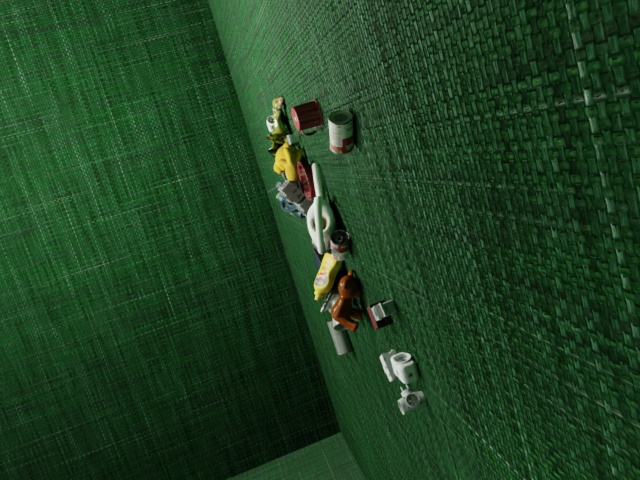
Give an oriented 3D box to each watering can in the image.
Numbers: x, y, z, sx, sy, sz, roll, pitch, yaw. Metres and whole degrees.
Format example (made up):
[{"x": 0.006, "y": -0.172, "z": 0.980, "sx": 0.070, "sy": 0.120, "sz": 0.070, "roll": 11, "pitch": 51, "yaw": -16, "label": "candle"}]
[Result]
[{"x": 0.006, "y": -0.097, "z": 1.925, "sx": 0.220, "sy": 0.104, "sz": 0.355, "roll": 76, "pitch": -170, "yaw": -62, "label": "watering can"}]

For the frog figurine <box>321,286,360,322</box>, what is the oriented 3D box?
[{"x": 0.098, "y": 0.265, "z": 2.073, "sx": 0.124, "sy": 0.159, "sz": 0.136, "roll": -71, "pitch": 6, "yaw": -76, "label": "frog figurine"}]

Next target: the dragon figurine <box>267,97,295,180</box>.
[{"x": -0.174, "y": -0.476, "z": 2.319, "sx": 0.401, "sy": 0.122, "sz": 0.248, "roll": 94, "pitch": 173, "yaw": -60, "label": "dragon figurine"}]
